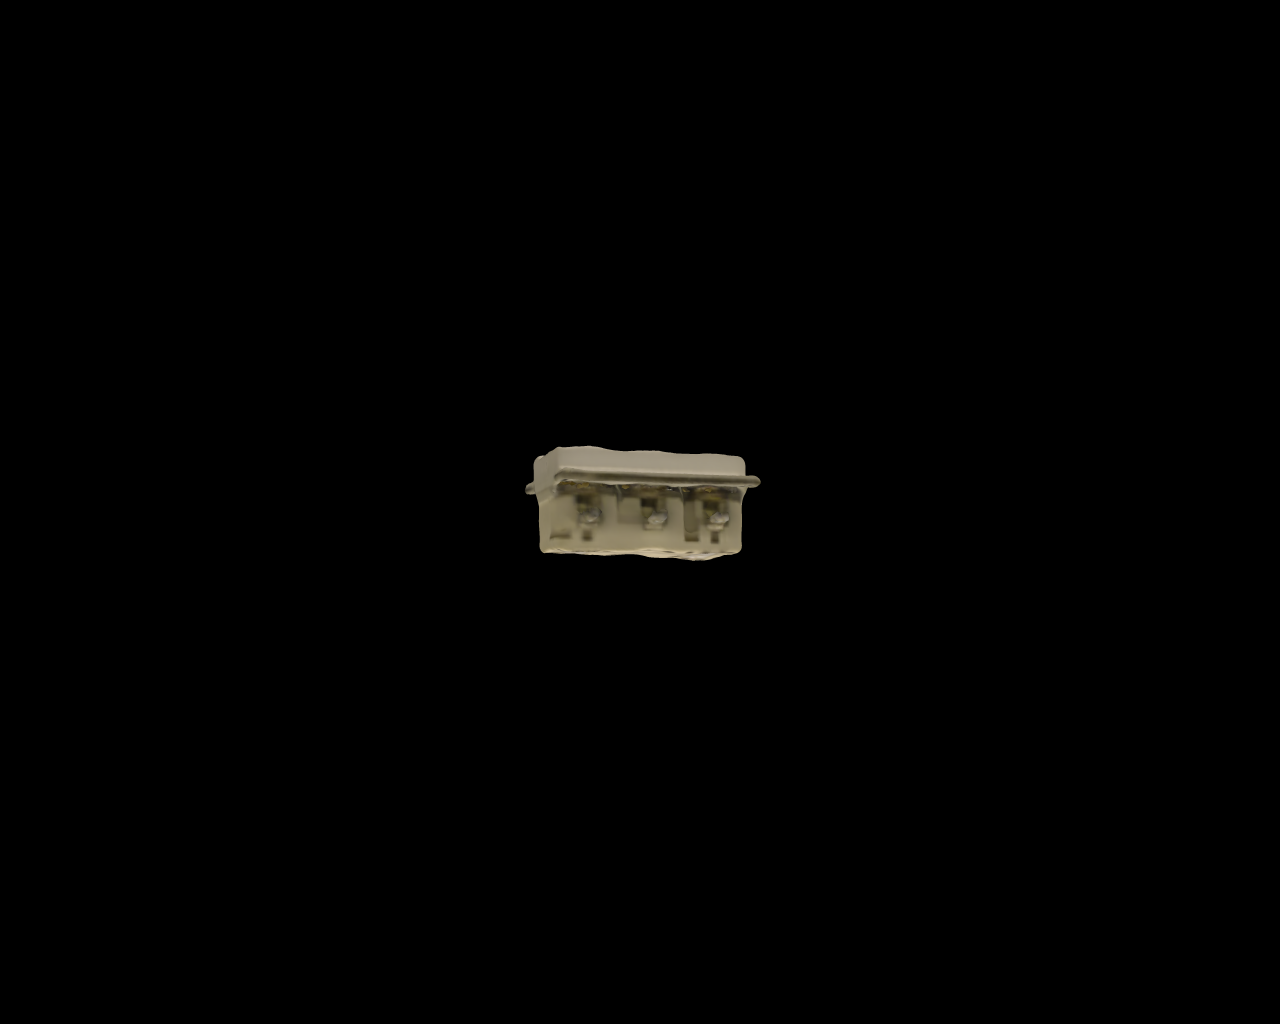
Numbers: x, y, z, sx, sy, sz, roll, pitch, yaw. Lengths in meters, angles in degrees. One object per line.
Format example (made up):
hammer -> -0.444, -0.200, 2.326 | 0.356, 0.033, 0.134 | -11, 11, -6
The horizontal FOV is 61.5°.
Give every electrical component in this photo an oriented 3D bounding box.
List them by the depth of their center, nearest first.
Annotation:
electrical component -> 0.001, -0.003, 0.650 | 0.121, 0.063, 0.078 | 3, -7, -22
